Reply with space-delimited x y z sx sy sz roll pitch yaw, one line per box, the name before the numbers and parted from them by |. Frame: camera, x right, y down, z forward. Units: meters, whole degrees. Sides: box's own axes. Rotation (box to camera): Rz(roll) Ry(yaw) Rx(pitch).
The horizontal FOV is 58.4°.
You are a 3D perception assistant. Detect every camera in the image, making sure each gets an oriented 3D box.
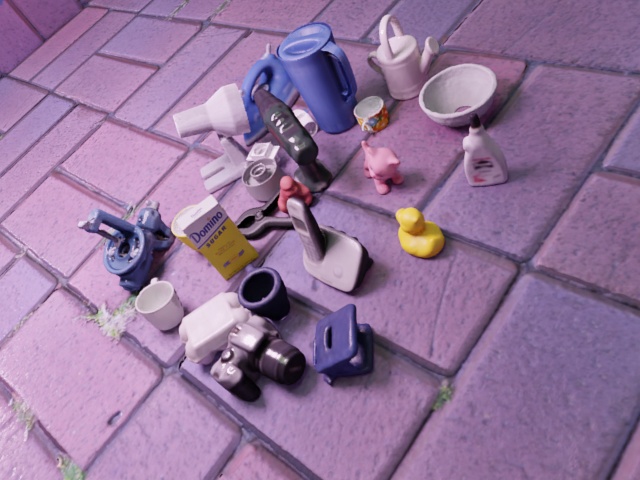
camera | -0.105 0.214 1.015 0.136 0.101 0.143 18 63 37

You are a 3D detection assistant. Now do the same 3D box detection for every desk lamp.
desk lamp | -0.243 -0.251 1.392 0.203 0.214 0.117 -30 46 3

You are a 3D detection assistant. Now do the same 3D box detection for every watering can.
watering can | 0.189 -0.433 1.327 0.172 0.195 0.101 -14 49 18

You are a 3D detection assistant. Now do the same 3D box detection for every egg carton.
egg carton | -0.202 0.172 1.122 0.150 0.070 0.107 -35 46 -2

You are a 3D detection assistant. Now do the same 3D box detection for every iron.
iron | -0.159 -0.388 1.511 0.118 0.142 0.258 10 59 34

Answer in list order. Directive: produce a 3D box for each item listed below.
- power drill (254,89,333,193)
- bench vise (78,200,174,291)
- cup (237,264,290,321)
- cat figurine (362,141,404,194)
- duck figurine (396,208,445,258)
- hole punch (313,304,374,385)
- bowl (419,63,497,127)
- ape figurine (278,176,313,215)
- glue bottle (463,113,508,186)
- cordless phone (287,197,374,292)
power drill | -0.056 -0.210 1.263 0.075 0.209 0.229 -35 46 -2
bench vise | -0.448 -0.018 1.304 0.121 0.220 0.207 -13 49 19
cup | -0.104 0.105 1.107 0.091 0.095 0.117 -35 46 -2
cat figurine | 0.124 -0.163 1.192 0.067 0.118 0.127 -33 46 0
duck figurine | 0.181 -0.021 1.067 0.077 0.086 0.104 -41 46 -7
hole punch | 0.032 0.177 0.979 0.101 0.091 0.108 -15 48 17
bowl | 0.304 -0.300 1.240 0.167 0.075 0.167 -14 48 17
ape figurine | -0.061 -0.102 1.258 0.077 0.092 0.076 -15 48 17
glue bottle | 0.299 -0.169 1.065 0.078 0.174 0.037 -9 50 22
cordless phone | 0.010 0.004 1.067 0.147 0.186 0.094 21 66 39
